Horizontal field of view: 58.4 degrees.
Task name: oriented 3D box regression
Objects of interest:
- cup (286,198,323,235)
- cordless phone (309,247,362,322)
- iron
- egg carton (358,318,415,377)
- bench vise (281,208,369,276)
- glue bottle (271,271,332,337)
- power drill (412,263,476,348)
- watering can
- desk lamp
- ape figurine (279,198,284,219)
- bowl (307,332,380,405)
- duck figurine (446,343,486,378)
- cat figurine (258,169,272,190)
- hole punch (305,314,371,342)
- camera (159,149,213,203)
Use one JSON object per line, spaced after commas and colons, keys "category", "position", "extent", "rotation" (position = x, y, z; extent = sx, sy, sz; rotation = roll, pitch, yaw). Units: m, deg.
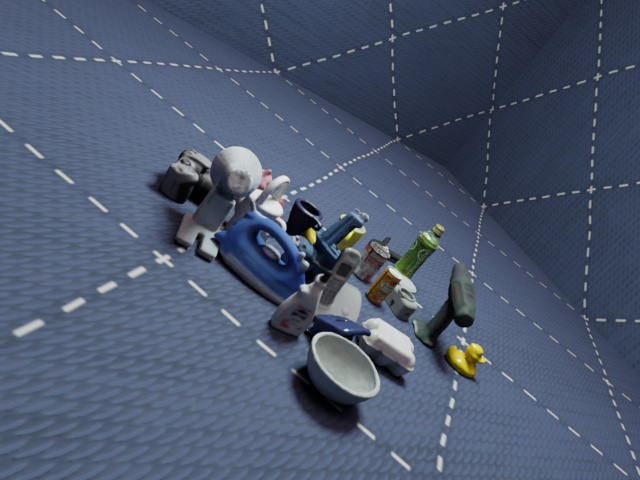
{"category": "cup", "position": [-0.046, -0.047, 1.612], "extent": [0.092, 0.095, 0.117], "rotation": [8, 36, -51]}
{"category": "cordless phone", "position": [0.059, 0.109, 1.344], "extent": [0.148, 0.185, 0.094], "rotation": [22, 26, -33]}
{"category": "iron", "position": [-0.107, 0.035, 1.297], "extent": [0.258, 0.141, 0.119], "rotation": [41, 22, 7]}
{"category": "egg carton", "position": [0.159, 0.254, 1.364], "extent": [0.150, 0.069, 0.107], "rotation": [33, 22, -10]}
{"category": "bench vise", "position": [0.020, 0.013, 1.427], "extent": [0.121, 0.219, 0.208], "rotation": [47, 24, 23]}
{"category": "glue bottle", "position": [-0.028, 0.126, 1.194], "extent": [0.078, 0.173, 0.037], "rotation": [25, 25, -29]}
{"category": "power drill", "position": [0.352, 0.189, 1.599], "extent": [0.076, 0.208, 0.229], "rotation": [31, 23, -16]}
{"category": "watering can", "position": [-0.147, -0.085, 1.402], "extent": [0.173, 0.194, 0.101], "rotation": [35, 22, -6]}
{"category": "desk lamp", "position": [-0.215, -0.095, 1.290], "extent": [0.118, 0.213, 0.203], "rotation": [30, 23, -18]}
{"category": "ape figurine", "position": [-0.128, -0.076, 1.546], "extent": [0.078, 0.092, 0.076], "rotation": [21, 27, -35]}
{"category": "bowl", "position": [0.034, 0.268, 1.141], "extent": [0.168, 0.074, 0.167], "rotation": [32, 23, -15]}
{"category": "duck figurine", "position": [0.409, 0.322, 1.589], "extent": [0.104, 0.086, 0.077], "rotation": [37, 22, -1]}
{"category": "cat figurine", "position": [-0.182, -0.156, 1.588], "extent": [0.067, 0.117, 0.128], "rotation": [44, 23, 16]}
{"category": "hole punch", "position": [0.041, 0.199, 1.265], "extent": [0.109, 0.091, 0.101], "rotation": [12, 33, -47]}
{"category": "camera", "position": [-0.302, -0.149, 1.416], "extent": [0.137, 0.100, 0.143], "rotation": [33, 22, -10]}
